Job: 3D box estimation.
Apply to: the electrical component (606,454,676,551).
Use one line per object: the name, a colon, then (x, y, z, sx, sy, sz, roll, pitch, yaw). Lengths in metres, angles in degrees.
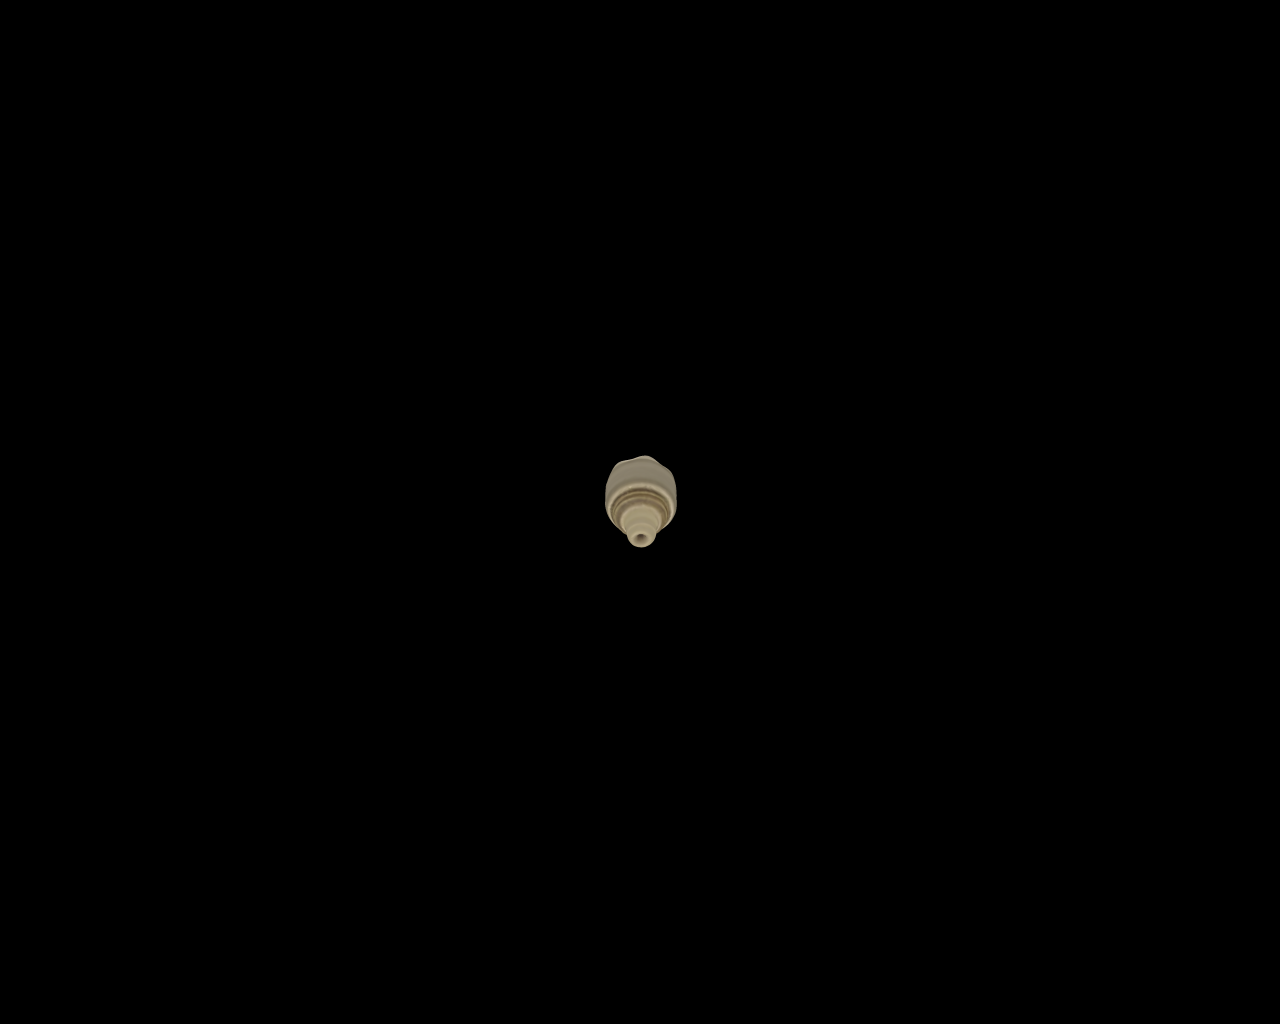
electrical component: (0.001, -0.003, 0.650, 0.043, 0.043, 0.062, 0, 39, 0)
